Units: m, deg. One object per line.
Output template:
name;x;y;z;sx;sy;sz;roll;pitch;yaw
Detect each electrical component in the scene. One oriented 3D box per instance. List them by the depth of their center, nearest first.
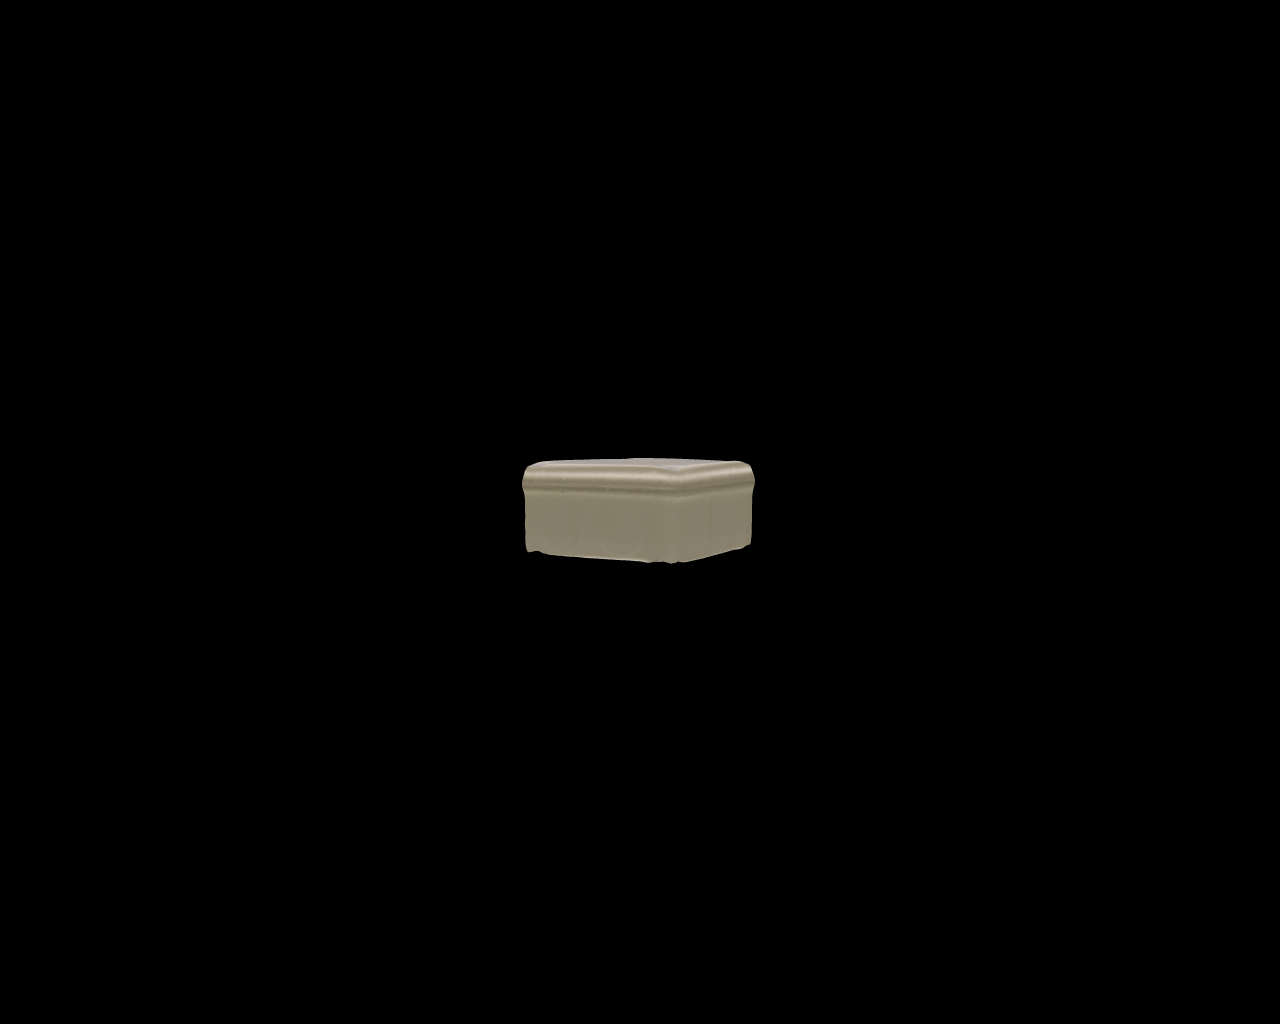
electrical component;0.001;-0.003;0.650;0.109;0.056;0.109;3;6;32
